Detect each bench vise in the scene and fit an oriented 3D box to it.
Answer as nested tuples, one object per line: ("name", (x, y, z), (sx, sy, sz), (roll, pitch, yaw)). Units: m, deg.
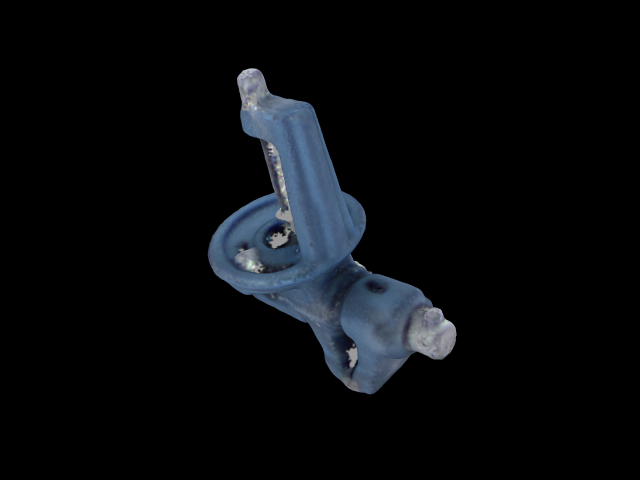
("bench vise", (0.009, -0.007, 0.408), (0.207, 0.220, 0.122), (17, 49, 16))
